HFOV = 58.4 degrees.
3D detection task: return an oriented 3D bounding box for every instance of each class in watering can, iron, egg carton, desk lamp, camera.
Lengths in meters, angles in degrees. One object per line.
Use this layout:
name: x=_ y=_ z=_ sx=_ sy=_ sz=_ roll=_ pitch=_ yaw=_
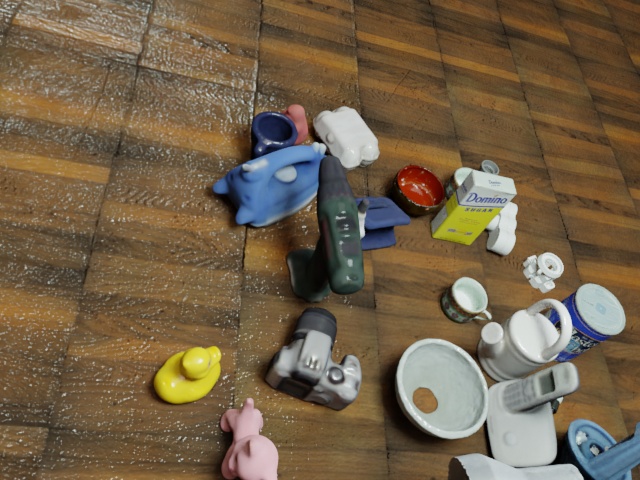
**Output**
watering can: x=0.362 y=0.175 z=1.001 sx=0.173 sy=0.194 sz=0.101 roll=-15 pitch=64 yaw=-29
iron: x=-0.063 y=-0.129 z=1.072 sx=0.259 sy=0.141 sz=0.118 roll=-27 pitch=70 yaw=-33
egg carton: x=0.054 y=-0.217 z=1.223 sx=0.107 sy=0.069 sz=0.150 roll=-22 pitch=68 yaw=-31
desk lamp: x=0.258 y=0.372 z=0.816 sx=0.204 sy=0.213 sz=0.118 roll=2 pitch=57 yaw=-20
camera: x=0.002 y=0.180 z=0.916 sx=0.143 sy=0.100 sz=0.137 roll=22 pitch=53 yaw=-6

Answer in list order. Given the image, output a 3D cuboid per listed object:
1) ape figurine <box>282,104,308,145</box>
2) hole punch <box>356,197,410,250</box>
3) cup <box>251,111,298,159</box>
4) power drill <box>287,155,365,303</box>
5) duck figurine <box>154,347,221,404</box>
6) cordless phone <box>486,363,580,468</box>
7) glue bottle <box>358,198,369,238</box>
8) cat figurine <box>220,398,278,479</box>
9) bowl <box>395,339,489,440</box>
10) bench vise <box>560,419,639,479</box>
ape figurine: x=-0.056 y=-0.244 z=1.184 sx=0.076 sy=0.092 sz=0.078 roll=26 pitch=52 yaw=-3
hole punch: x=0.105 y=-0.045 z=1.113 sx=0.109 sy=0.091 sz=0.101 roll=-8 pitch=61 yaw=-26
cup: x=-0.103 y=-0.182 z=1.122 sx=0.091 sy=0.095 sz=0.118 roll=30 pitch=52 yaw=0
power drill: x=0.009 y=0.003 z=0.969 sx=0.076 sy=0.208 sz=0.229 roll=-1 pitch=58 yaw=-22
duck figurine: x=-0.191 y=0.191 z=0.842 sx=0.105 sy=0.086 sz=0.077 roll=-23 pitch=68 yaw=-32
cordless phone: x=0.354 y=0.285 z=0.930 sx=0.094 sy=0.185 sz=0.147 roll=11 pitch=54 yaw=-14
glue bottle: x=0.052 y=-0.018 z=1.023 sx=0.037 sy=0.173 sz=0.078 roll=-8 pitch=61 yaw=-25
cat figurine: x=-0.096 y=0.285 z=0.796 sx=0.067 sy=0.117 sz=0.127 roll=2 pitch=57 yaw=-20
bowl: x=0.191 y=0.255 z=0.956 sx=0.168 sy=0.074 sz=0.167 roll=10 pitch=55 yaw=-15
bench vise: x=0.445 y=0.364 z=0.891 sx=0.121 sy=0.219 sz=0.207 roll=26 pitch=52 yaw=-3
